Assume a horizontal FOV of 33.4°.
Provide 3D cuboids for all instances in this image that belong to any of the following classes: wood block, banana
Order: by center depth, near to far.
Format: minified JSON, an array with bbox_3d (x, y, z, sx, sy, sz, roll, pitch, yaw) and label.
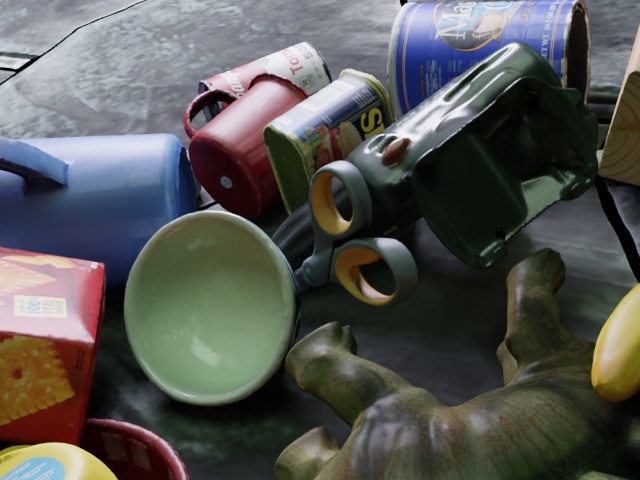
[{"bbox_3d":[0.208,0.031,0.539,0.197,0.037,0.070,-12,39,-20],"label":"banana"},{"bbox_3d":[0.274,-0.128,0.785,0.091,0.090,0.205,17,43,13],"label":"wood block"}]

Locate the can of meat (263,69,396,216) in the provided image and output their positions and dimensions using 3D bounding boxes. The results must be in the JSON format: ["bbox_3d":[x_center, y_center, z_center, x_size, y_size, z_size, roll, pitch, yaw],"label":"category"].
[{"bbox_3d":[0.012,-0.061,0.791,0.083,0.102,0.058,-35,38,-23],"label":"can of meat"}]

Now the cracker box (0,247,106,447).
[{"bbox_3d":[-0.235,0.045,0.616,0.213,0.072,0.164,10,12,-11],"label":"cracker box"}]

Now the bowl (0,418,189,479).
[{"bbox_3d":[-0.138,0.171,0.562,0.162,0.055,0.162,-10,36,7],"label":"bowl"}]

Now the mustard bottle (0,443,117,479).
[{"bbox_3d":[-0.128,0.144,0.476,0.096,0.058,0.192,-46,26,-1],"label":"mustard bottle"}]

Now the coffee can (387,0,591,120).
[{"bbox_3d":[0.136,-0.139,0.851,0.140,0.103,0.102,4,39,24],"label":"coffee can"}]

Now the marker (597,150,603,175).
[{"bbox_3d":[0.162,-0.056,0.801,0.121,0.020,0.020,-1,37,18],"label":"marker"}]

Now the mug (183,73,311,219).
[{"bbox_3d":[-0.057,-0.077,0.839,0.117,0.093,0.081,38,61,16],"label":"mug"}]

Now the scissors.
[{"bbox_3d":[-0.004,0.001,0.653,0.016,0.096,0.202,-24,12,-25],"label":"scissors"}]

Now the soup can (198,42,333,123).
[{"bbox_3d":[-0.045,-0.123,0.925,0.102,0.068,0.069,-24,36,-15],"label":"soup can"}]

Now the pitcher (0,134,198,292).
[{"bbox_3d":[-0.216,-0.018,0.767,0.243,0.145,0.149,-5,15,2],"label":"pitcher"}]
